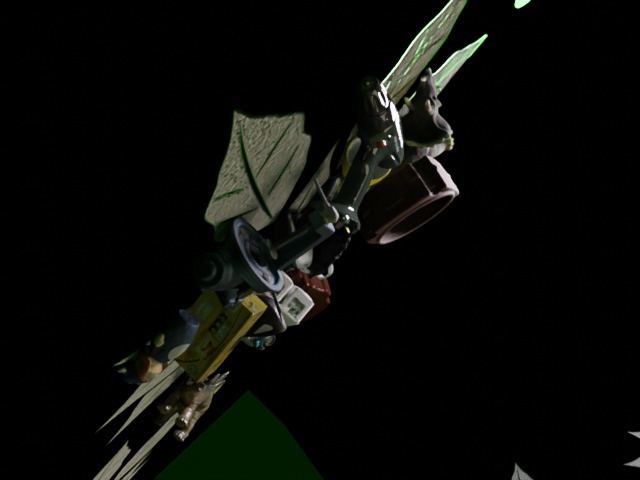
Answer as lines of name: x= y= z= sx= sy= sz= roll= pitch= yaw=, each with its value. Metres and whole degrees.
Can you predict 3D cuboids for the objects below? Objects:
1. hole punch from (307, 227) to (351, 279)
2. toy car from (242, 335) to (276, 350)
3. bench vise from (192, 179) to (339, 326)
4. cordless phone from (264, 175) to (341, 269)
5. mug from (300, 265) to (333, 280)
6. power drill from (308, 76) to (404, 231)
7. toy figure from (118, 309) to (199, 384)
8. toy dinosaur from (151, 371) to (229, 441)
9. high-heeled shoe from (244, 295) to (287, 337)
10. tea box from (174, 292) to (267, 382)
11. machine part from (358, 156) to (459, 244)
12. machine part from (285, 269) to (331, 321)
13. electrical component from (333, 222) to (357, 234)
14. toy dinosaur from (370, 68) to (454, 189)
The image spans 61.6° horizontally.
hole punch: x=-0.002 y=-0.003 z=1.118 sx=0.142 sy=0.116 sz=0.092 roll=-49 pitch=180 yaw=28
toy car: x=-0.151 y=0.178 z=1.233 sx=0.103 sy=0.109 sz=0.161 roll=-5 pitch=130 yaw=-53
bench vise: x=-0.070 y=0.024 z=0.799 sx=0.241 sy=0.129 sz=0.223 roll=-31 pitch=155 yaw=13
cordless phone: x=-0.018 y=-0.040 z=0.989 sx=0.184 sy=0.089 sz=0.146 roll=-55 pitch=171 yaw=7
mug: x=-0.004 y=0.032 z=1.211 sx=0.081 sy=0.109 sz=0.107 roll=-13 pitch=165 yaw=-35
power drill: x=0.061 y=-0.127 z=0.856 sx=0.207 sy=0.086 sz=0.232 roll=-68 pitch=159 yaw=-2
toy figure: x=-0.256 y=0.176 z=0.847 sx=0.154 sy=0.058 sz=0.064 roll=-48 pitch=133 yaw=9
toy dinosaur: x=-0.330 y=0.414 z=1.397 sx=0.198 sy=0.105 sz=0.471 roll=-47 pitch=177 yaw=-33
high-heeled shoe: x=-0.158 y=0.180 z=1.042 sx=0.086 sy=0.145 sz=0.248 roll=-37 pitch=164 yaw=-49
tea box: x=-0.185 y=0.151 z=0.938 sx=0.169 sy=0.098 sz=0.068 roll=-49 pitch=171 yaw=16
machine part: x=0.174 y=-0.074 z=1.098 sx=0.201 sy=0.087 sz=0.201 roll=-36 pitch=166 yaw=19
machine part: x=-0.060 y=0.145 z=1.333 sx=0.179 sy=0.056 sz=0.179 roll=-13 pitch=144 yaw=-10
electrical component: x=0.029 y=-0.059 z=1.051 sx=0.078 sy=0.102 sz=0.045 roll=13 pitch=120 yaw=-33
toy dinosaur: x=0.148 y=-0.159 z=1.146 sx=0.404 sy=0.131 sz=0.192 roll=-50 pitch=165 yaw=31
